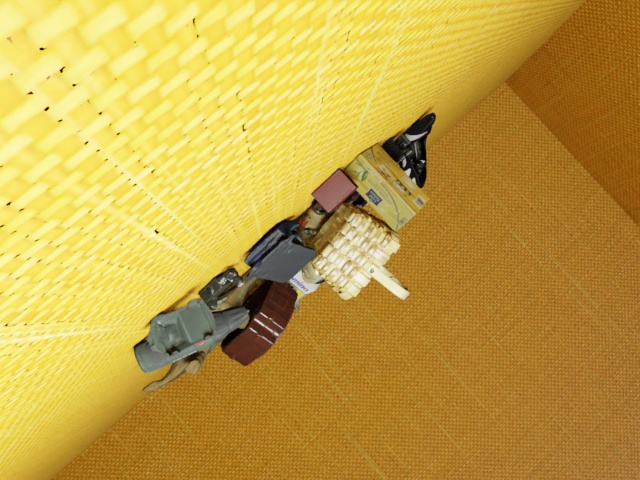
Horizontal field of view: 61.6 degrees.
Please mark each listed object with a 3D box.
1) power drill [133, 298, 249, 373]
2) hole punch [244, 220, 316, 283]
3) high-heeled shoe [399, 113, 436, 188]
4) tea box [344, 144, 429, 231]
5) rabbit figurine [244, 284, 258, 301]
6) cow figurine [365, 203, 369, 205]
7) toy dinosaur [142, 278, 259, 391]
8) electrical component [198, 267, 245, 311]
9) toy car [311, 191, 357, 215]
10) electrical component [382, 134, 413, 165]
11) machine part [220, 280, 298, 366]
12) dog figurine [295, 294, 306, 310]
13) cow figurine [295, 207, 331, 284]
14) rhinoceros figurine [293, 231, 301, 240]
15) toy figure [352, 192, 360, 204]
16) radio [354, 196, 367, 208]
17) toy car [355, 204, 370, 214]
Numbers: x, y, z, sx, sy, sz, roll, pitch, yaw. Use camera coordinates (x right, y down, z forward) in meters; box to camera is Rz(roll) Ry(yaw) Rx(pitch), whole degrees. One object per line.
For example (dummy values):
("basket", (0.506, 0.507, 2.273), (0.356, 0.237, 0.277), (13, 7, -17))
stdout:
("power drill", (-0.232, 0.163, 0.987), (0.232, 0.086, 0.207), (-24, 175, -16))
("hole punch", (-0.088, 0.017, 1.086), (0.142, 0.092, 0.115), (-40, 149, 23))
("high-heeled shoe", (0.277, -0.233, 1.452), (0.086, 0.145, 0.248), (-41, 179, -25))
("tea box", (0.140, -0.113, 1.136), (0.068, 0.169, 0.098), (-46, 174, 37))
("rabbit figurine", (-0.198, 0.168, 1.539), (0.173, 0.122, 0.162), (-61, 169, 5))
("cow figurine", (0.114, -0.133, 1.636), (0.167, 0.068, 0.098), (-43, 171, 16))
("toy dinosaur", (-0.253, 0.193, 1.324), (0.471, 0.105, 0.198), (-45, -174, -19))
("electrical component", (-0.194, 0.096, 1.062), (0.102, 0.045, 0.078), (-42, 179, 10))
("toy car", (0.057, -0.116, 1.199), (0.202, 0.053, 0.089), (-41, 180, -43))
("electrical component", (0.166, -0.201, 1.316), (0.134, 0.058, 0.115), (-42, 179, 13))
("machine part", (-0.151, 0.204, 1.360), (0.201, 0.087, 0.201), (-40, -162, 35))
("dog figurine", (-0.057, 0.088, 1.555), (0.190, 0.121, 0.172), (125, -25, -44))
("cow figurine", (-0.011, 0.011, 1.251), (0.127, 0.086, 0.194), (-19, 120, -43))
("rhinoceros figurine", (-0.062, 0.013, 1.341), (0.190, 0.073, 0.112), (-42, 176, 11))
("toy figure", (0.070, -0.112, 1.362), (0.058, 0.064, 0.154), (5, 151, -21))
("radio", (0.090, -0.113, 1.515), (0.229, 0.073, 0.131), (-42, 177, -14))
("toy car", (0.094, -0.048, 1.346), (0.056, 0.073, 0.202), (-45, 174, 19))
